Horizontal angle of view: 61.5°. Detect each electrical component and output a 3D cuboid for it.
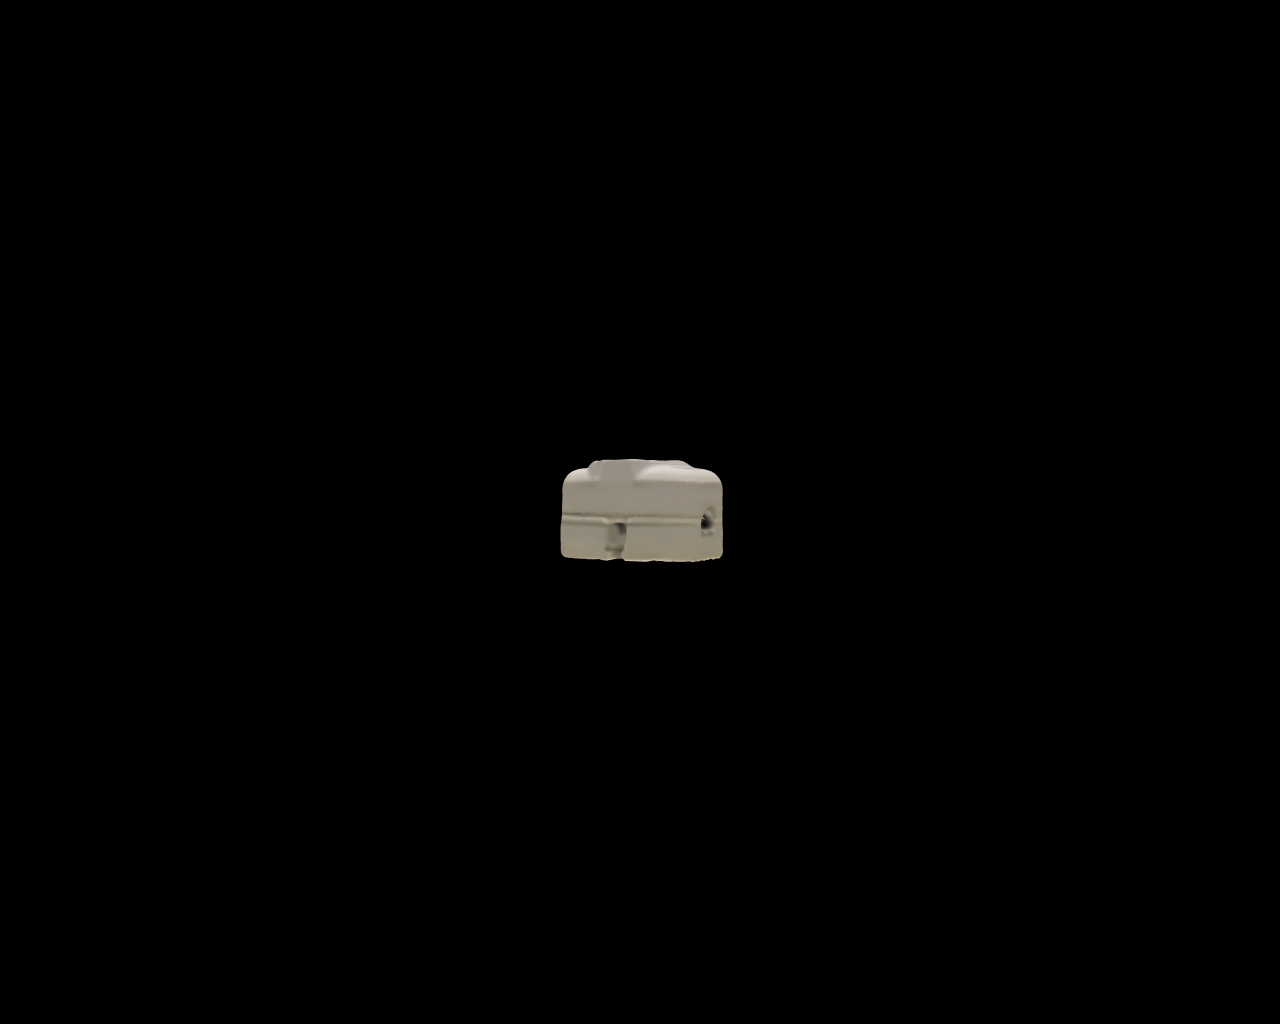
[{"bbox_3d":[0.001,-0.003,0.650,0.095,0.059,0.054,1,3,34],"label":"electrical component"}]
